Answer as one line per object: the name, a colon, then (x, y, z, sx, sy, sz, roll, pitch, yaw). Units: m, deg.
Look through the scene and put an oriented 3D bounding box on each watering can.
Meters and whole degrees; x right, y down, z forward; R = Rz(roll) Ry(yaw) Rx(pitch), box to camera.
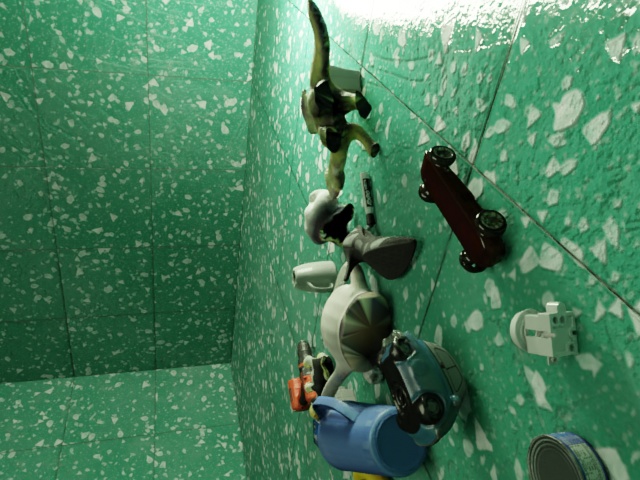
watering can: (0.057, 0.217, 1.063, 0.224, 0.104, 0.349, 176, 102, -74)

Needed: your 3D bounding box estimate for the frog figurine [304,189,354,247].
frog figurine: (0.004, -0.063, 1.247, 0.162, 0.123, 0.134, 44, 153, 52)

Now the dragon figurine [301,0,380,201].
dragon figurine: (0.001, -0.278, 1.092, 0.244, 0.123, 0.405, 21, 128, 64)
